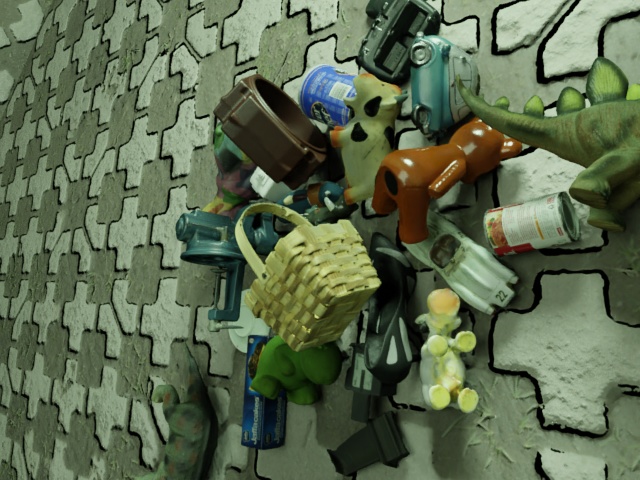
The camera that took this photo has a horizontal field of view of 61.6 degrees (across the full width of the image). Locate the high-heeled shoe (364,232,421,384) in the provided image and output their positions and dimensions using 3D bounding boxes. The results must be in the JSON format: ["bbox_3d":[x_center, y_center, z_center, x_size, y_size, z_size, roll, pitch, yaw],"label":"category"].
[{"bbox_3d":[0.086,0.092,0.809,0.086,0.145,0.249,-33,62,32],"label":"high-heeled shoe"}]

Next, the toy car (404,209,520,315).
[{"bbox_3d":[0.199,0.026,0.782,0.202,0.056,0.073,46,111,39],"label":"toy car"}]

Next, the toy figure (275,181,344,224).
[{"bbox_3d":[-0.017,-0.073,0.992,0.155,0.064,0.057,-19,88,33],"label":"toy figure"}]

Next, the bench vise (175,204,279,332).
[{"bbox_3d":[-0.161,0.048,0.982,0.129,0.223,0.240,-10,72,44],"label":"bench vise"}]

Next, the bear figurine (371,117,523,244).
[{"bbox_3d":[0.182,-0.097,0.781,0.120,0.196,0.131,51,153,42],"label":"bear figurine"}]

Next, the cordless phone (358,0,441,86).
[{"bbox_3d":[0.110,-0.367,0.947,0.146,0.088,0.184,-58,39,17],"label":"cordless phone"}]

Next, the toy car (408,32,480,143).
[{"bbox_3d":[0.191,-0.235,0.819,0.103,0.109,0.161,-3,86,20],"label":"toy car"}]

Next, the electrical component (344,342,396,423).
[{"bbox_3d":[0.081,0.225,0.851,0.075,0.047,0.119,-4,78,42],"label":"electrical component"}]

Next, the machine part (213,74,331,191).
[{"bbox_3d":[-0.078,-0.198,0.963,0.201,0.201,0.087,43,112,-9],"label":"machine part"}]

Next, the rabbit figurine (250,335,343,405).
[{"bbox_3d":[-0.014,0.198,0.901,0.170,0.121,0.159,-21,44,53],"label":"rabbit figurine"}]

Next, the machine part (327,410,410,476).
[{"bbox_3d":[0.074,0.328,0.843,0.139,0.039,0.084,-38,63,29],"label":"machine part"}]

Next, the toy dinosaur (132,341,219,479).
[{"bbox_3d":[-0.263,0.411,1.085,0.192,0.131,0.404,-2,75,30],"label":"toy dinosaur"}]

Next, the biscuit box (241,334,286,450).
[{"bbox_3d":[-0.101,0.278,0.996,0.063,0.059,0.202,-7,76,41],"label":"biscuit box"}]

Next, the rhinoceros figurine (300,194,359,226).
[{"bbox_3d":[-0.002,-0.003,0.946,0.190,0.073,0.112,-42,67,32],"label":"rhinoceros figurine"}]

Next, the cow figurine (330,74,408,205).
[{"bbox_3d":[0.084,-0.162,0.846,0.127,0.085,0.194,-9,107,11],"label":"cow figurine"}]

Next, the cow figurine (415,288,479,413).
[{"bbox_3d":[0.175,0.156,0.765,0.098,0.068,0.167,109,163,-75],"label":"cow figurine"}]

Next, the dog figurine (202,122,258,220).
[{"bbox_3d":[-0.182,-0.117,1.085,0.109,0.191,0.219,34,88,35],"label":"dog figurine"}]

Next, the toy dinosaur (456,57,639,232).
[{"bbox_3d":[0.361,-0.111,0.614,0.472,0.105,0.198,17,77,27],"label":"toy dinosaur"}]
